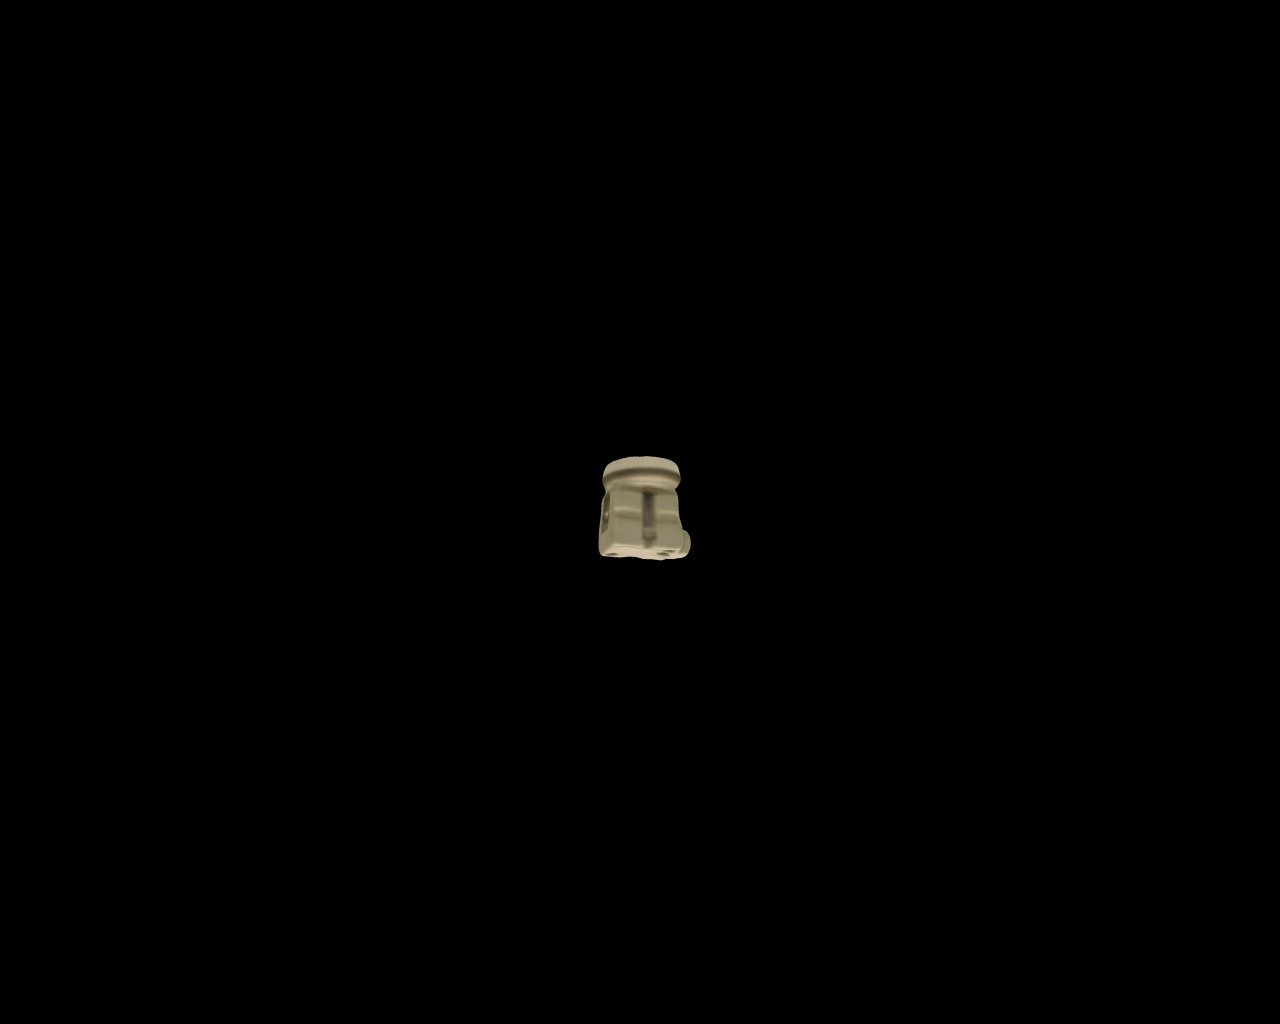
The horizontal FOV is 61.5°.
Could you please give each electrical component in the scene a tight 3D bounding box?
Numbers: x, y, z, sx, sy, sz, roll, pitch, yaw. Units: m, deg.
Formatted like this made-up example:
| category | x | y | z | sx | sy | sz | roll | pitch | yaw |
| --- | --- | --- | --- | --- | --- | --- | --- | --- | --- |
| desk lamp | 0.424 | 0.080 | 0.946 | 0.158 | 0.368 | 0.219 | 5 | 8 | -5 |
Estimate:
| category | x | y | z | sx | sy | sz | roll | pitch | yaw |
| --- | --- | --- | --- | --- | --- | --- | --- | --- | --- |
| electrical component | 0.001 | -0.003 | 0.650 | 0.066 | 0.055 | 0.048 | 5 | -15 | -18 |
